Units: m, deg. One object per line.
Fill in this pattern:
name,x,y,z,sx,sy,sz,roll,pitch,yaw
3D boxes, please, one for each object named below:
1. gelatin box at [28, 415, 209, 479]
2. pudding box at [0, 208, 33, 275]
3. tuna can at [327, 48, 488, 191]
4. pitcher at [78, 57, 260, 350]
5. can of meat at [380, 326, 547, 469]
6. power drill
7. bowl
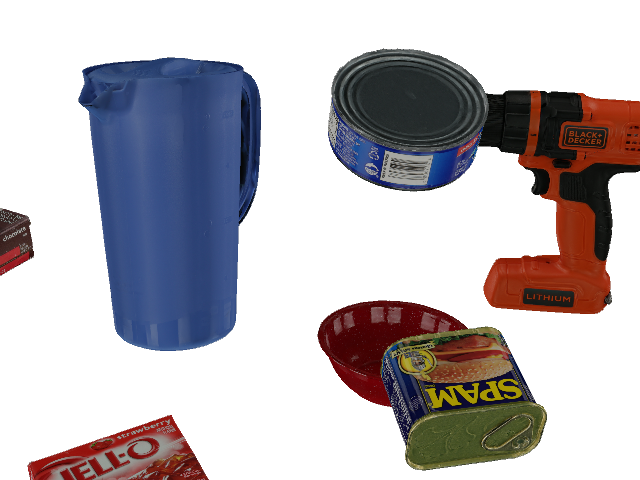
gelatin box,-0.112,0.140,0.598,0.089,0.030,0.073,-16,28,-20
pudding box,-0.277,0.002,0.762,0.114,0.039,0.089,13,30,28
tuna can,0.047,-0.067,0.588,0.086,0.086,0.034,0,-43,-7
pitcher,-0.122,-0.036,0.928,0.149,0.243,0.145,-2,16,-5
can of meat,0.101,0.112,0.778,0.102,0.057,0.084,-5,40,-11
power drill,0.181,-0.033,0.882,0.184,0.188,0.057,5,29,7
bowl,0.077,0.122,1.086,0.162,0.055,0.162,2,25,-1
